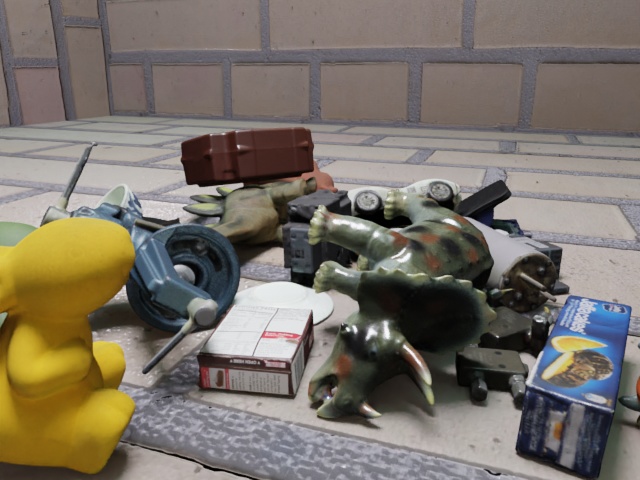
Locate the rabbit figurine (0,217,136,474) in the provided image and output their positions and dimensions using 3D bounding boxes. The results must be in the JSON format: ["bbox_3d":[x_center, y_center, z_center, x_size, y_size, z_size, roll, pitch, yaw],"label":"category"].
[{"bbox_3d":[-0.200,0.058,0.389,0.162,0.173,0.122,22,12,-18],"label":"rabbit figurine"}]

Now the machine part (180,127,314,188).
[{"bbox_3d":[-0.127,-0.143,0.947,0.201,0.087,0.202,-10,7,-34],"label":"machine part"}]

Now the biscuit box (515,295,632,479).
[{"bbox_3d":[0.223,0.110,0.460,0.059,0.062,0.202,12,22,30],"label":"biscuit box"}]

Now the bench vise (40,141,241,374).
[{"bbox_3d":[-0.167,0.026,0.544,0.223,0.129,0.241,39,-5,-30],"label":"bench vise"}]

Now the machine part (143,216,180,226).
[{"bbox_3d":[-0.284,-0.019,0.897,0.139,0.039,0.084,12,27,29],"label":"machine part"}]

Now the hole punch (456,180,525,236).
[{"bbox_3d":[0.273,-0.030,0.891,0.116,0.092,0.142,-27,13,19],"label":"hole punch"}]

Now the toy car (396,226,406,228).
[{"bbox_3d":[0.106,-0.030,0.914,0.202,0.053,0.089,-2,38,-3],"label":"toy car"}]

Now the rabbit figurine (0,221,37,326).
[{"bbox_3d":[-0.323,0.072,0.546,0.159,0.121,0.170,5,35,-7],"label":"rabbit figurine"}]

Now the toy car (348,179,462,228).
[{"bbox_3d":[0.123,-0.052,0.839,0.202,0.073,0.056,-8,53,-8],"label":"toy car"}]

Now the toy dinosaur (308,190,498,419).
[{"bbox_3d":[0.115,0.026,0.575,0.192,0.131,0.405,24,30,26],"label":"toy dinosaur"}]

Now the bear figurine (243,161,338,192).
[{"bbox_3d":[-0.061,-0.134,1.118,0.196,0.131,0.120,-4,4,6],"label":"bear figurine"}]

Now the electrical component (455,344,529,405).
[{"bbox_3d":[0.159,0.119,0.498,0.063,0.021,0.094,3,18,8],"label":"electrical component"}]

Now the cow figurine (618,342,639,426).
[{"bbox_3d":[0.328,0.113,0.421,0.195,0.085,0.127,-18,31,-39],"label":"cow figurine"}]

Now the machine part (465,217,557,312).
[{"bbox_3d":[0.221,0.026,0.700,0.079,0.079,0.243,-5,17,-15],"label":"machine part"}]

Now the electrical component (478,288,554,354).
[{"bbox_3d":[0.193,0.085,0.566,0.078,0.045,0.102,-5,18,-21],"label":"electrical component"}]

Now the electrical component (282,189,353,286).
[{"bbox_3d":[-0.001,-0.002,0.723,0.058,0.114,0.134,2,17,23],"label":"electrical component"}]

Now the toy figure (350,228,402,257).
[{"bbox_3d":[0.091,0.009,0.789,0.155,0.057,0.064,10,-7,33],"label":"toy figure"}]

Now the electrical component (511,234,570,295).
[{"bbox_3d":[0.289,0.031,0.734,0.075,0.047,0.119,-4,17,-11],"label":"electrical component"}]

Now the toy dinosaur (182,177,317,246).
[{"bbox_3d":[-0.110,-0.039,0.869,0.199,0.105,0.471,-5,8,8],"label":"toy dinosaur"}]
